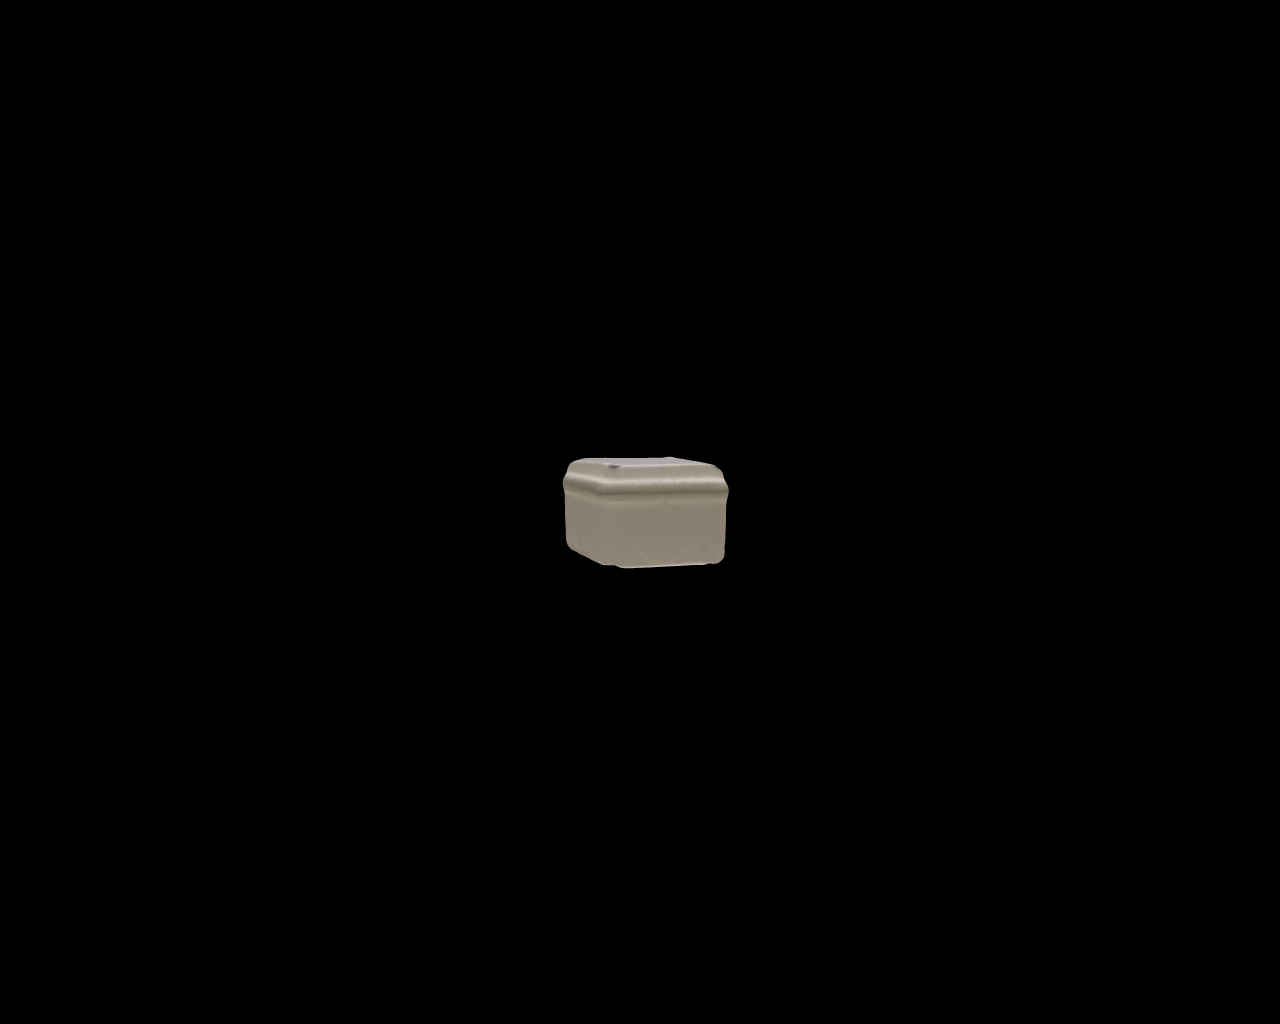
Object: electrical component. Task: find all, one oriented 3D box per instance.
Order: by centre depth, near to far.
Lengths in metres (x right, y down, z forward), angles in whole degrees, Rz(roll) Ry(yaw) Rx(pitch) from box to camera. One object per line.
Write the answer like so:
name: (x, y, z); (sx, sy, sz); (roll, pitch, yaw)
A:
electrical component: (0.001, -0.003, 0.650); (0.078, 0.057, 0.113); (-1, 5, -15)
